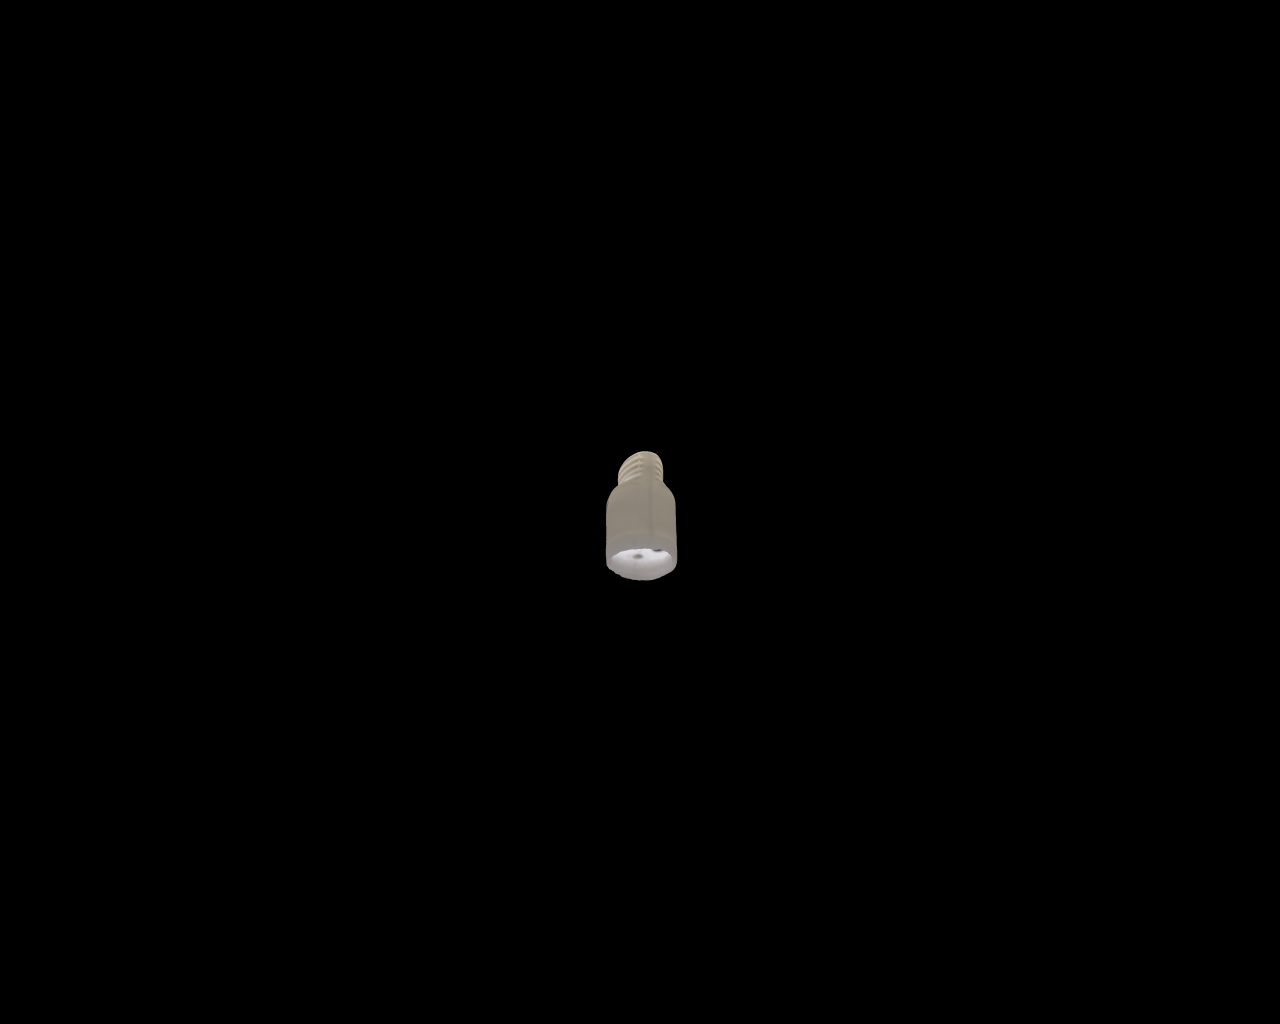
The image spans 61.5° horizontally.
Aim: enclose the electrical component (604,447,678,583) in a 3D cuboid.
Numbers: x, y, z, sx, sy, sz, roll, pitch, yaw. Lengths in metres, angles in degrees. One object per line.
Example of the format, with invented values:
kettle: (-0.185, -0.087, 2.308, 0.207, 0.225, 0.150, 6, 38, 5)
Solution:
electrical component: (0.001, -0.003, 0.650, 0.043, 0.081, 0.043, 0, -31, 0)
